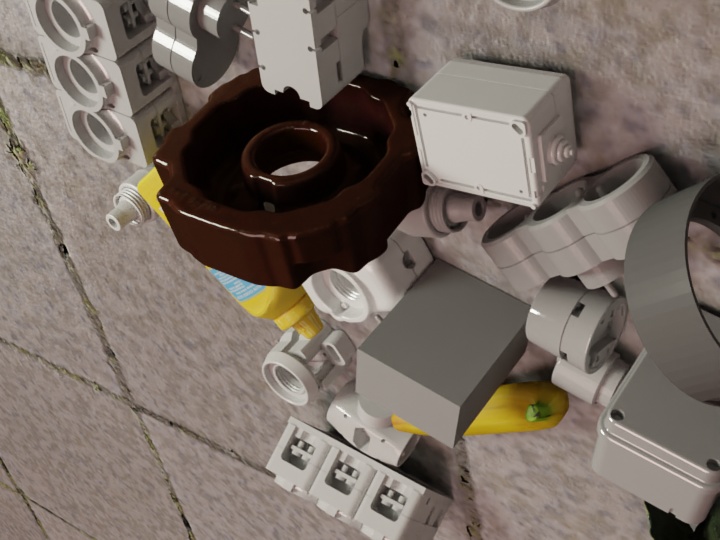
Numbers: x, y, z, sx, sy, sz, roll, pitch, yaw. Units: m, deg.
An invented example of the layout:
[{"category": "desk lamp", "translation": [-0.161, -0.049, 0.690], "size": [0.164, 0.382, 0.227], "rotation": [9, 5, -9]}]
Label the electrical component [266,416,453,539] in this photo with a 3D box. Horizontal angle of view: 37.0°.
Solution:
[{"category": "electrical component", "translation": [-0.002, 0.202, 0.999], "size": [0.150, 0.061, 0.089], "rotation": [24, 172, 27]}]

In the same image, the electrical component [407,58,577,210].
[{"category": "electrical component", "translation": [0.086, -0.082, 0.632], "size": [0.096, 0.061, 0.061], "rotation": [17, 138, 34]}]

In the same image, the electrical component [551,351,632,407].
[{"category": "electrical component", "translation": [0.168, 0.075, 0.737], "size": [0.078, 0.040, 0.040], "rotation": [28, 143, 21]}]

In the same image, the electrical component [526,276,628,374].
[{"category": "electrical component", "translation": [0.142, 0.034, 0.708], "size": [0.047, 0.055, 0.055], "rotation": [26, 143, 30]}]

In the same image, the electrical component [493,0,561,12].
[{"category": "electrical component", "translation": [0.091, -0.166, 0.540], "size": [0.078, 0.057, 0.058], "rotation": [2, 128, 45]}]

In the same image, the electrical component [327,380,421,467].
[{"category": "electrical component", "translation": [0.015, 0.125, 0.946], "size": [0.077, 0.043, 0.079], "rotation": [31, 144, 17]}]

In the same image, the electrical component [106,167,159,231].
[{"category": "electrical component", "translation": [-0.196, -0.059, 0.946], "size": [0.043, 0.062, 0.043], "rotation": [27, 143, 23]}]

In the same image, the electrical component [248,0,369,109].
[{"category": "electrical component", "translation": [-0.031, -0.157, 0.676], "size": [0.050, 0.055, 0.089], "rotation": [23, 141, 27]}]

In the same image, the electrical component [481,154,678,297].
[{"category": "electrical component", "translation": [0.143, -0.014, 0.656], "size": [0.073, 0.052, 0.138], "rotation": [52, 145, -12]}]

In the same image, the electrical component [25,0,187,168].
[{"category": "electrical component", "translation": [-0.199, -0.162, 0.838], "size": [0.089, 0.061, 0.150], "rotation": [23, 141, 27]}]

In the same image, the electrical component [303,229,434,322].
[{"category": "electrical component", "translation": [0.000, 0.000, 0.812], "size": [0.095, 0.059, 0.053], "rotation": [-5, 123, 48]}]

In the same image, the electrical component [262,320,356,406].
[{"category": "electrical component", "translation": [-0.050, 0.083, 0.954], "size": [0.078, 0.057, 0.058], "rotation": [-7, 122, 49]}]

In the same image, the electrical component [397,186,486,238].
[{"category": "electrical component", "translation": [0.055, -0.043, 0.724], "size": [0.062, 0.043, 0.043], "rotation": [6, 131, 41]}]

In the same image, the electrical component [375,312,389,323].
[{"category": "electrical component", "translation": [0.042, 0.064, 0.851], "size": [0.079, 0.044, 0.077], "rotation": [50, 145, -10]}]

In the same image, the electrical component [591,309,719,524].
[{"category": "electrical component", "translation": [0.199, 0.084, 0.651], "size": [0.078, 0.113, 0.057], "rotation": [27, 146, 23]}]

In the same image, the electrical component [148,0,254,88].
[{"category": "electrical component", "translation": [-0.099, -0.179, 0.725], "size": [0.074, 0.052, 0.138], "rotation": [31, 144, 17]}]
